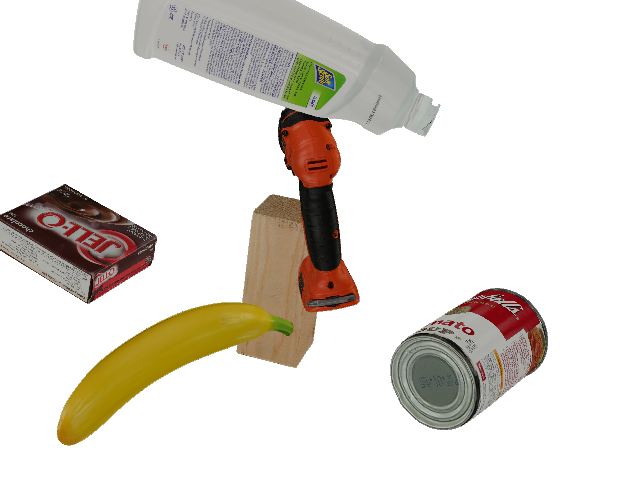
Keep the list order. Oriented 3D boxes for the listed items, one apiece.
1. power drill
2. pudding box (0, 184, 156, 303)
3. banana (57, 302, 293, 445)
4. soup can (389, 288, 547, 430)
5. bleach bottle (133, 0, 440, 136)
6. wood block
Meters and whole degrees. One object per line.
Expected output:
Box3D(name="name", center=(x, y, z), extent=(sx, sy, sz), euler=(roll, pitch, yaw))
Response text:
Box3D(name="power drill", center=(-0.007, -0.036, 1.066), extent=(0.057, 0.187, 0.184), euler=(-10, 21, -2))
Box3D(name="pudding box", center=(-0.217, 0.001, 0.949), extent=(0.114, 0.039, 0.089), euler=(26, 32, 19))
Box3D(name="banana", center=(-0.117, 0.092, 0.790), extent=(0.198, 0.069, 0.037), euler=(-25, 37, 0))
Box3D(name="soup can", center=(0.101, 0.079, 0.723), extent=(0.069, 0.068, 0.102), euler=(0, 15, 38))
Box3D(name="bleach bottle", center=(-0.024, -0.146, 0.870), extent=(0.251, 0.068, 0.103), euler=(25, -33, 0))
Box3D(name="wood block", center=(-0.050, 0.054, 1.450), extent=(0.090, 0.206, 0.090), euler=(12, 22, 11))
